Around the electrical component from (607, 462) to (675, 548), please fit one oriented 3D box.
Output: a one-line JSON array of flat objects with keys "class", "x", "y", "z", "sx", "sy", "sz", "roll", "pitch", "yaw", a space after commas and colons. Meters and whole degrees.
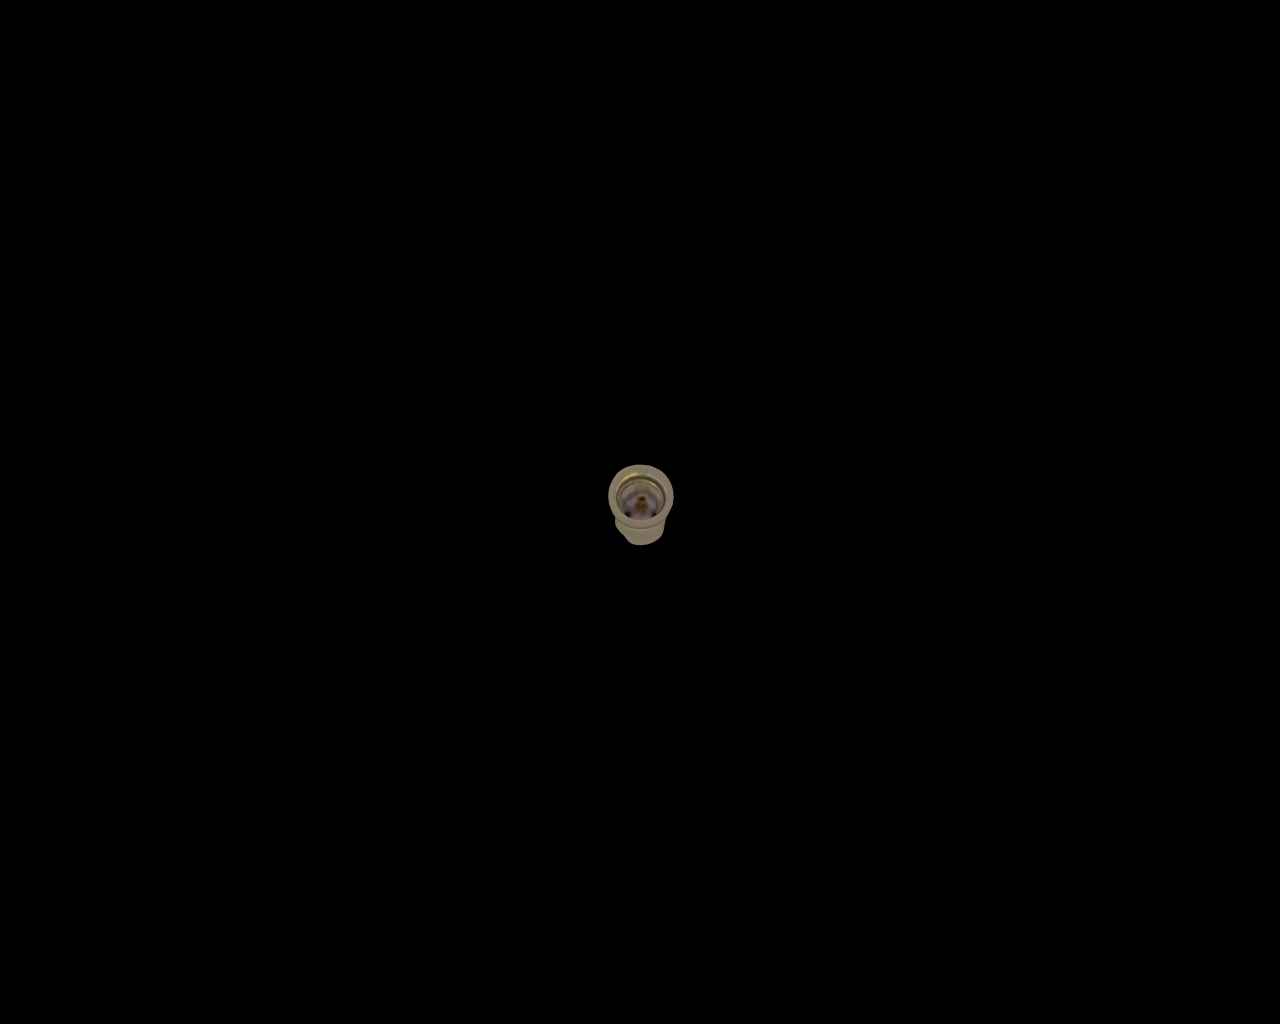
[{"class": "electrical component", "x": 0.001, "y": -0.003, "z": 0.650, "sx": 0.040, "sy": 0.040, "sz": 0.046, "roll": 0, "pitch": -24, "yaw": 0}]
